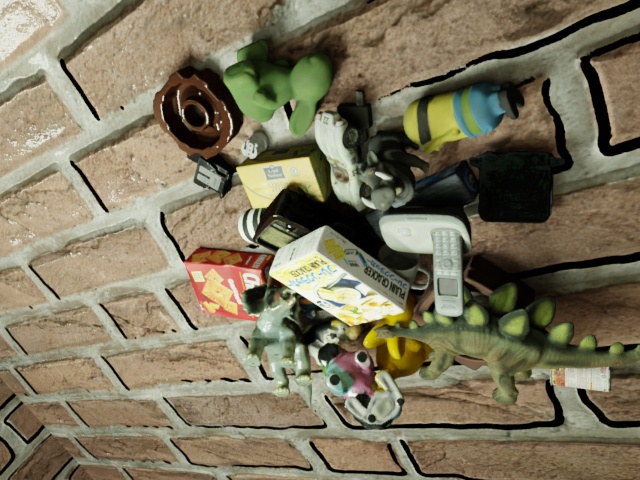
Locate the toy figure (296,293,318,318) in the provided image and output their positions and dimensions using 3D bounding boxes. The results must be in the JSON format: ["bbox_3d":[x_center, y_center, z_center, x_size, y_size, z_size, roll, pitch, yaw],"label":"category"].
[{"bbox_3d":[-0.039,0.110,1.207,0.058,0.064,0.154,-27,116,2],"label":"toy figure"}]

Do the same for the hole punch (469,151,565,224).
[{"bbox_3d":[0.319,-0.085,0.869,0.142,0.092,0.115,4,95,29],"label":"hole punch"}]

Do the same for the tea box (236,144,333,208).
[{"bbox_3d":[-0.066,-0.123,1.046,0.170,0.068,0.098,-4,122,31],"label":"tea box"}]

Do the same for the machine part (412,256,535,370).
[{"bbox_3d":[0.298,0.141,1.033,0.201,0.087,0.200,31,131,6],"label":"machine part"}]

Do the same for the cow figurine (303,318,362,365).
[{"bbox_3d":[0.024,0.218,1.248,0.098,0.068,0.167,45,132,-2],"label":"cow figurine"}]

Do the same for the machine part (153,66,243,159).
[{"bbox_3d":[-0.237,-0.249,1.054,0.180,0.056,0.179,13,128,18],"label":"machine part"}]

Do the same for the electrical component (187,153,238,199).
[{"bbox_3d":[-0.236,-0.150,1.131,0.119,0.048,0.074,33,131,1],"label":"electrical component"}]

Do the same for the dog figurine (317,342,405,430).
[{"bbox_3d":[0.072,0.295,1.118,0.191,0.108,0.219,48,168,4],"label":"dog figurine"}]

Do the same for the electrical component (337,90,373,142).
[{"bbox_3d":[0.059,-0.217,0.942,0.063,0.021,0.093,8,127,23],"label":"electrical component"}]

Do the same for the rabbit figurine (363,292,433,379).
[{"bbox_3d":[0.156,0.191,1.119,0.122,0.162,0.173,16,112,33],"label":"rabbit figurine"}]

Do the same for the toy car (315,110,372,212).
[{"bbox_3d":[0.042,-0.138,0.952,0.074,0.056,0.201,32,154,44],"label":"toy car"}]

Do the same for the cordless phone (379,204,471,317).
[{"bbox_3d":[0.178,0.033,0.893,0.147,0.089,0.184,1,101,28],"label":"cordless phone"}]

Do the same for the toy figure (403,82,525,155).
[{"bbox_3d":[0.216,-0.197,0.835,0.180,0.082,0.089,-15,97,43],"label":"toy figure"}]

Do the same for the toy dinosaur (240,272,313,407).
[{"bbox_3d":[-0.082,0.224,1.204,0.131,0.192,0.404,-4,144,8],"label":"toy dinosaur"}]

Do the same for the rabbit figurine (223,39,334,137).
[{"bbox_3d":[-0.055,-0.256,0.912,0.170,0.121,0.158,-5,126,21],"label":"rabbit figurine"}]

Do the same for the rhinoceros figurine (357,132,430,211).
[{"bbox_3d":[0.115,-0.118,0.879,0.112,0.190,0.073,21,129,-11],"label":"rhinoceros figurine"}]

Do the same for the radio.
[{"bbox_3d":[-0.002,-0.003,1.042,0.229,0.073,0.131,24,149,-12],"label":"radio"}]

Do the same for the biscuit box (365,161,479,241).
[{"bbox_3d":[0.181,-0.068,0.959,0.203,0.059,0.062,-23,109,38],"label":"biscuit box"}]

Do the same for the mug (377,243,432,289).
[{"bbox_3d":[0.164,0.067,1.060,0.110,0.081,0.107,16,140,14],"label":"mug"}]

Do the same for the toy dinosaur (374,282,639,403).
[{"bbox_3d":[0.322,0.177,0.923,0.472,0.105,0.198,5,122,19],"label":"toy dinosaur"}]
